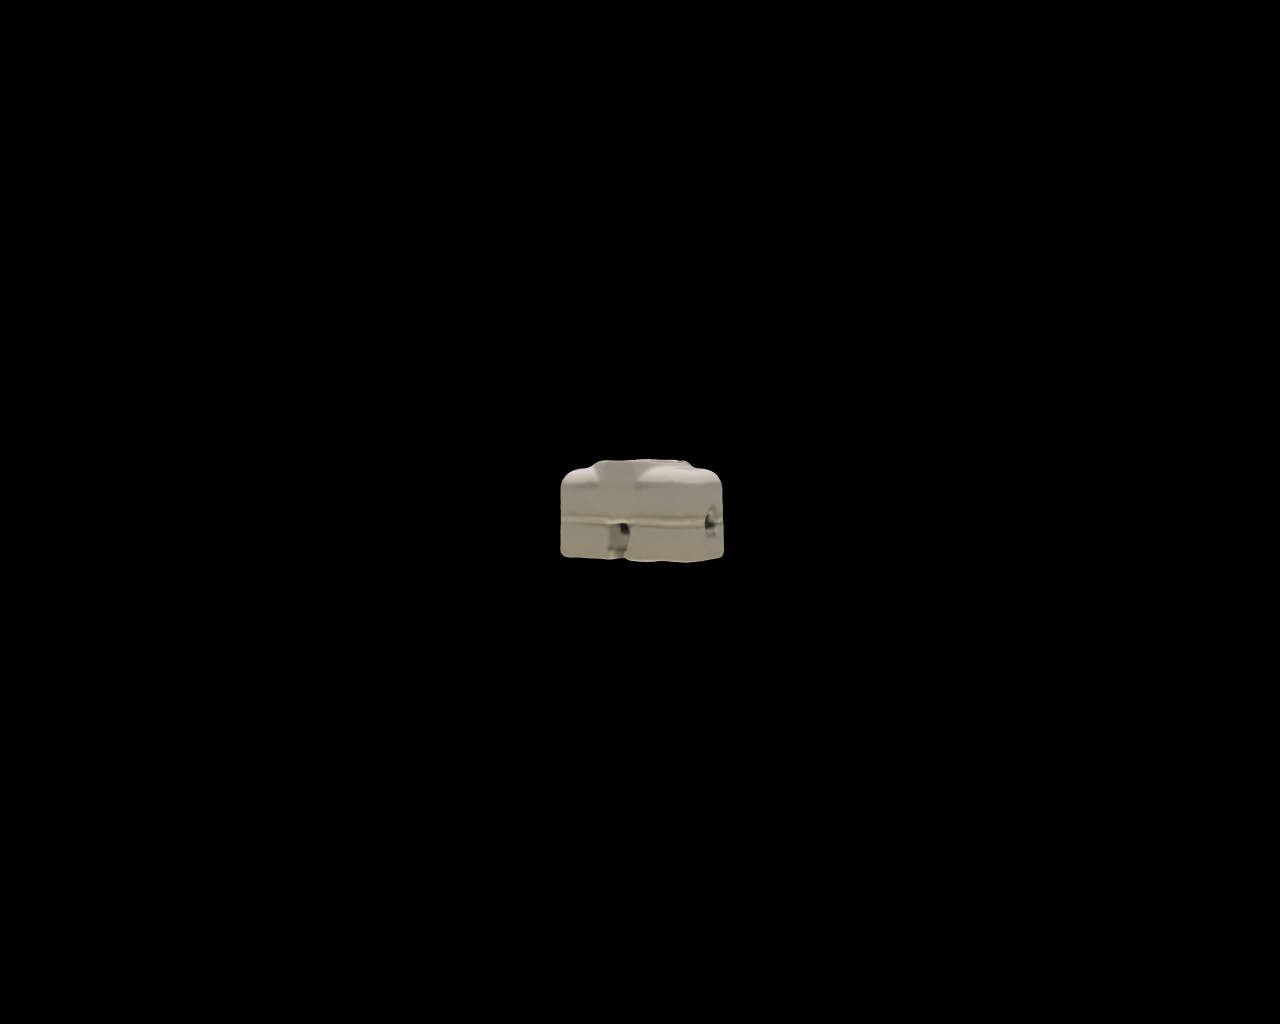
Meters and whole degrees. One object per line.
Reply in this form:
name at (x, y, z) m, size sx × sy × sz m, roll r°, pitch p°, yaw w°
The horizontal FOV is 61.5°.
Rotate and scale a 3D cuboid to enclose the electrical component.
electrical component at (0.001, -0.003, 0.650) m, size 0.095 × 0.059 × 0.054 m, roll 2°, pitch 4°, yaw 31°
